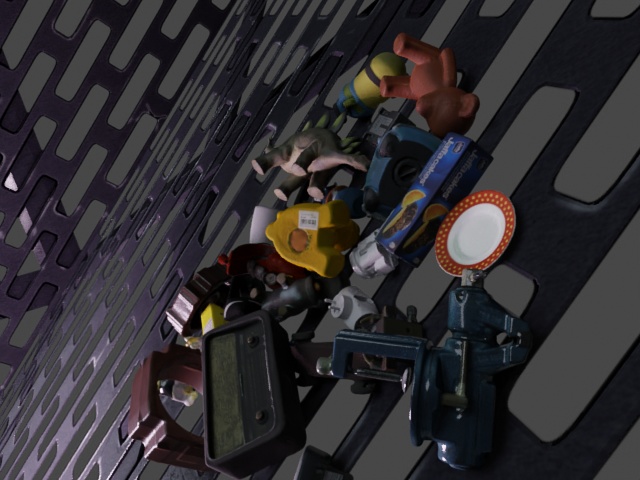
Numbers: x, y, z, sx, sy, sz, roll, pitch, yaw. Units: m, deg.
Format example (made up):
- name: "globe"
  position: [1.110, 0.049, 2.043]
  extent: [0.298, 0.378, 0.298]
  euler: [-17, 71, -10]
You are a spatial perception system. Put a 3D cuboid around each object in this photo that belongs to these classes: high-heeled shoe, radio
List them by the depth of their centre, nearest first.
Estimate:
- name: "radio"
  position: [-0.106, 0.226, 0.822]
  extent: [0.131, 0.073, 0.230]
  euler: [-26, 46, 11]
- name: "high-heeled shoe"
  position: [-0.143, 0.089, 1.062]
  extent: [0.248, 0.086, 0.145]
  euler: [129, 141, -78]

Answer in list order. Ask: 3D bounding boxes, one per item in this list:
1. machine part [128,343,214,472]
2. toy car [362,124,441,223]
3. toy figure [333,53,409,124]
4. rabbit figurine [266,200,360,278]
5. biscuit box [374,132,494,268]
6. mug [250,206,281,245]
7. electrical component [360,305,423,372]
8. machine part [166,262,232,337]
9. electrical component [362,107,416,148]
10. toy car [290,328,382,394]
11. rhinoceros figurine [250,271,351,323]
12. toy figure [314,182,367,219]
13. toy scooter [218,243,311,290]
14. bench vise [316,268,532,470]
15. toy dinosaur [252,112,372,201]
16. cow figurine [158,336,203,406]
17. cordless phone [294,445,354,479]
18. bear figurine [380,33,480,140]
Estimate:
- name: "machine part"
  position: [-0.232, 0.298, 0.961]
  extent: [0.087, 0.201, 0.202]
  euler: [-48, 34, 25]
- name: "toy car"
  position: [0.130, -0.105, 0.879]
  extent: [0.103, 0.109, 0.161]
  euler: [-92, 23, -76]
- name: "toy figure"
  position: [0.097, -0.303, 1.083]
  extent: [0.180, 0.089, 0.082]
  euler: [-21, 54, 43]
- name: "rabbit figurine"
  position: [-0.002, -0.003, 0.913]
  extent: [0.163, 0.173, 0.121]
  euler: [-4, 93, 33]
- name: "biscuit box"
  position: [0.170, -0.061, 0.806]
  extent: [0.202, 0.062, 0.059]
  euler: [-57, 33, 7]
- name: "mug"
  position: [-0.120, -0.014, 1.176]
  extent: [0.110, 0.080, 0.107]
  euler: [1, 75, 56]
- name: "electrical component"
  position: [0.099, 0.137, 0.738]
  extent: [0.045, 0.078, 0.102]
  euler: [126, 149, -51]
- name: "machine part"
  position: [-0.253, 0.128, 1.175]
  extent: [0.056, 0.179, 0.179]
  euler: [39, 101, 15]
- name: "electrical component"
  position: [0.134, -0.192, 0.981]
  extent: [0.075, 0.047, 0.119]
  euler: [-56, 30, 10]
- name: "toy car"
  position: [0.020, 0.183, 0.825]
  extent: [0.202, 0.053, 0.089]
  euler: [-15, 83, 52]
- name: "rhinoceros figurine"
  position: [-0.034, 0.101, 0.928]
  extent: [0.190, 0.112, 0.073]
  euler: [-26, 62, 35]
- name: "toy figure"
  position: [0.042, -0.072, 1.006]
  extent: [0.155, 0.064, 0.057]
  euler: [-156, 57, -64]
- name: "toy scooter"
  position: [-0.113, 0.048, 1.028]
  extent: [0.184, 0.135, 0.075]
  euler: [25, 109, 43]
- name: "bench vise"
  position: [0.113, 0.136, 0.618]
  extent: [0.241, 0.129, 0.223]
  euler: [3, 93, 20]
- name: "toy dinosaur"
  position: [-0.033, -0.178, 1.124]
  extent: [0.198, 0.105, 0.472]
  euler: [-43, 31, -21]
- name: "cow figurine"
  position: [-0.289, 0.268, 1.171]
  extent: [0.068, 0.098, 0.167]
  euler: [8, 72, 64]
- name: "cordless phone"
  position: [-0.048, 0.361, 0.763]
  extent: [0.184, 0.088, 0.146]
  euler: [-14, 54, 56]
- name: "bear figurine"
  position: [0.179, -0.237, 0.884]
  extent: [0.120, 0.132, 0.196]
  euler: [109, 167, -45]
